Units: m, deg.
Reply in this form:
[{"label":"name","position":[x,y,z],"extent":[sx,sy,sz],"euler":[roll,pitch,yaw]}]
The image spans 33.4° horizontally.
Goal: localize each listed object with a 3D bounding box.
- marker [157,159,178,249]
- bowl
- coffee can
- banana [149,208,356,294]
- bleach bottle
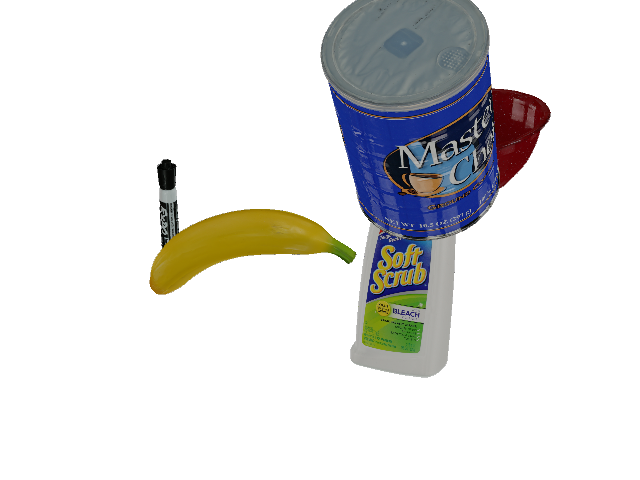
[{"label":"marker","position":[-0.152,-0.025,1.072],"extent":[0.020,0.121,0.020],"euler":[1,28,-1]},{"label":"bowl","position":[0.113,-0.077,0.897],"extent":[0.162,0.055,0.162],"euler":[-9,25,4]},{"label":"coffee can","position":[0.063,-0.081,0.700],"extent":[0.103,0.102,0.140],"euler":[0,-34,13]},{"label":"banana","position":[-0.072,0.009,0.863],"extent":[0.198,0.069,0.037],"euler":[-9,32,30]},{"label":"bleach bottle","position":[0.085,0.007,1.075],"extent":[0.103,0.251,0.068],"euler":[9,18,25]}]
